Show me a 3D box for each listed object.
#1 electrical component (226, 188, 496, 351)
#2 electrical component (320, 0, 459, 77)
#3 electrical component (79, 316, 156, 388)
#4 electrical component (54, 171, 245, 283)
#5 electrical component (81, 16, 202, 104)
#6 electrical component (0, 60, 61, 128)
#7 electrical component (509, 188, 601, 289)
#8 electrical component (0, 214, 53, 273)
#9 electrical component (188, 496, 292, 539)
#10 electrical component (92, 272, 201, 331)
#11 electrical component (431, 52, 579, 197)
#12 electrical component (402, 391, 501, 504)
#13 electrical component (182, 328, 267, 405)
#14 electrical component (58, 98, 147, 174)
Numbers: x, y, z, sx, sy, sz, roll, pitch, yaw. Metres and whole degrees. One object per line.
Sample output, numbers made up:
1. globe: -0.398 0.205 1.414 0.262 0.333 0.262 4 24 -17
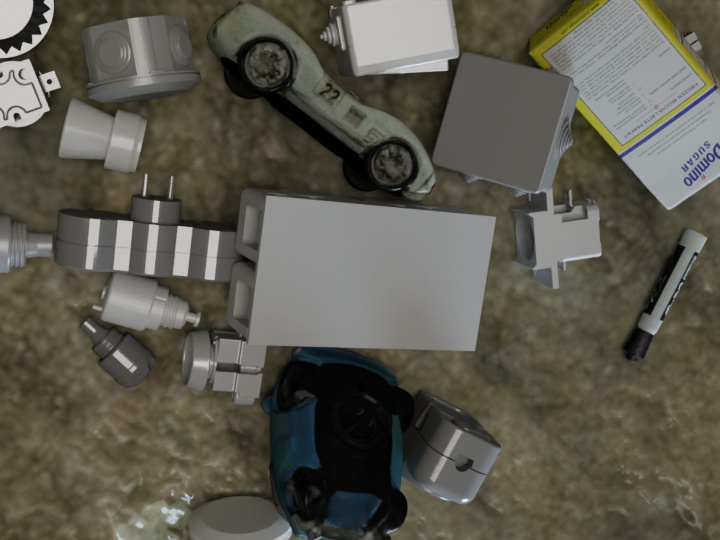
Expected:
1. electrical component: 0.000 0.000 0.808 0.186 0.060 0.105 4 100 -26
2. electrical component: 0.019 -0.172 0.798 0.096 0.062 0.061 -12 102 -9
3. electrical component: -0.186 0.059 0.814 0.035 0.035 0.061 -45 104 -1
4. electrical component: -0.152 -0.035 0.794 0.138 0.052 0.073 5 99 -13
5. electrical component: -0.155 -0.147 0.760 0.080 0.080 0.051 -10 96 -9
6. electrical component: -0.245 -0.124 0.757 0.066 0.055 0.048 -21 104 -7
7. electrical component: 0.158 -0.030 0.863 0.064 0.042 0.081 -8 102 -11
8. electrical component: -0.256 -0.019 0.782 0.062 0.048 0.048 1 100 -19
9. electrical component: -0.093 0.213 0.839 0.080 0.080 0.051 -2 106 -11
10. electrical component: -0.159 0.027 0.810 0.078 0.040 0.040 17 97 -14
11. electrical component: 0.112 -0.110 0.817 0.100 0.048 0.099 18 97 20
12. electrical component: 0.065 0.142 0.848 0.054 0.095 0.059 27 94 -15
13. electrical component: -0.106 0.070 0.827 0.055 0.048 0.066 6 99 -20
14. electrical component: -0.186 -0.096 0.780 0.055 0.045 0.045 13 97 -14
